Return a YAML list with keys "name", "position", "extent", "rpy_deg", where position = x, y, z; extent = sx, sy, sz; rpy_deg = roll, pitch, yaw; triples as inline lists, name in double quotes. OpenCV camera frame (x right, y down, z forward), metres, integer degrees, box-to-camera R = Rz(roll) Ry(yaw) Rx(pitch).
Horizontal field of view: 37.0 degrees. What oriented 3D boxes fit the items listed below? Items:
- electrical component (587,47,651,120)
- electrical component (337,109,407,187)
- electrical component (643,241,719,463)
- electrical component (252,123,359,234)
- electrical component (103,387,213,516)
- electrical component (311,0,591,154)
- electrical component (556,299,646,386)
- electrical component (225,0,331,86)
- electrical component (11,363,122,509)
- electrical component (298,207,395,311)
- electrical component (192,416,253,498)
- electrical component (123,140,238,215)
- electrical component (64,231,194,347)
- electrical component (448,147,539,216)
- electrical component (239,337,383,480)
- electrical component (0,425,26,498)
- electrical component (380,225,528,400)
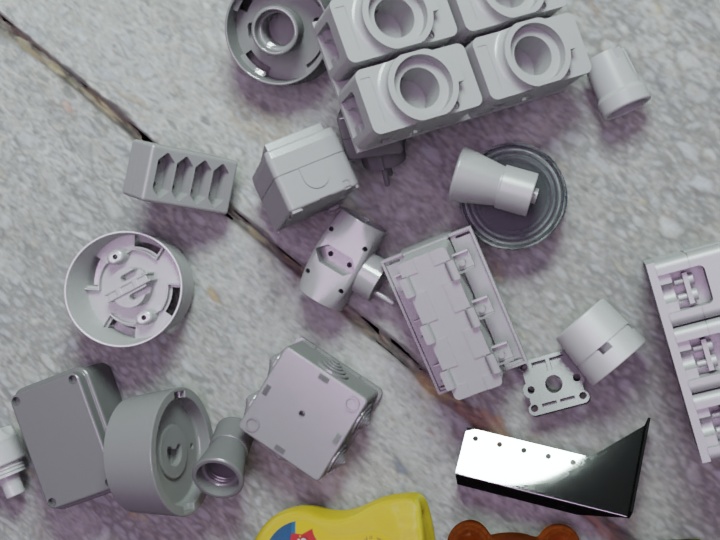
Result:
- name: "electrical component"
  position: [0.201, -0.147, 0.845]
  extent: [0.040, 0.040, 0.046]
  rpy_deg: [-25, 82, 13]
- name: "electrical component"
  position: [0.016, -0.107, 0.881]
  extent: [0.047, 0.065, 0.076]
  rpy_deg: [-6, 120, 14]
- name: "electrical component"
  position: [0.266, 0.058, 0.812]
  extent: [0.062, 0.089, 0.150]
  rpy_deg: [-16, 89, 14]
- name: "electrical component"
  position: [-0.049, -0.074, 0.883]
  extent: [0.062, 0.096, 0.061]
  rpy_deg: [-24, 86, -16]
- name: "electrical component"
  position: [-0.176, 0.156, 0.916]
  extent: [0.060, 0.108, 0.108]
  rpy_deg: [-6, 91, 20]
- name: "electrical component"
  position: [0.072, -0.170, 0.818]
  extent: [0.186, 0.060, 0.105]
  rpy_deg: [-19, 88, -18]
- name: "electrical component"
  position: [0.189, 0.056, 0.849]
  extent: [0.055, 0.055, 0.047]
  rpy_deg: [-43, 79, 12]
- name: "electrical component"
  position: [-0.063, -0.204, 0.904]
  extent: [0.099, 0.064, 0.099]
  rpy_deg: [4, 107, 12]
- name: "electrical component"
  position: [-0.251, 0.147, 0.956]
  extent: [0.078, 0.057, 0.113]
  rpy_deg: [-21, 88, 13]
- name: "electrical component"
  position: [0.000, 0.000, 0.897]
  extent: [0.079, 0.043, 0.077]
  rpy_deg: [31, 99, 10]
- name: "electrical component"
  position: [-0.113, 0.157, 0.919]
  extent: [0.044, 0.065, 0.044]
  rpy_deg: [4, 122, 7]
- name: "electrical component"
  position: [-0.162, -0.082, 0.921]
  extent: [0.076, 0.083, 0.047]
  rpy_deg: [19, 99, 50]
- name: "electrical component"
  position: [-0.197, 0.015, 0.933]
  extent: [0.099, 0.064, 0.099]
  rpy_deg: [1, 93, 13]
- name: "electrical component"
  position: [0.106, -0.066, 0.834]
  extent: [0.065, 0.044, 0.044]
  rpy_deg: [17, 96, 8]
- name: "electrical component"
  position: [-0.043, 0.118, 0.910]
  extent: [0.100, 0.048, 0.099]
  rpy_deg: [33, 99, 10]
- name: "electrical component"
  position: [-0.326, 0.177, 0.983]
  extent: [0.043, 0.043, 0.062]
  rpy_deg: [-24, 88, 13]
- name: "electrical component"
  position: [0.074, 0.036, 0.859]
  extent: [0.079, 0.063, 0.121]
  rpy_deg: [-22, 99, 14]
